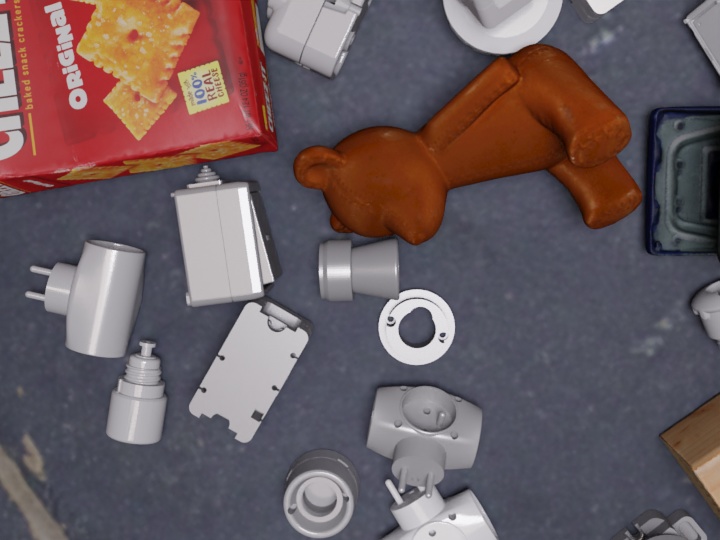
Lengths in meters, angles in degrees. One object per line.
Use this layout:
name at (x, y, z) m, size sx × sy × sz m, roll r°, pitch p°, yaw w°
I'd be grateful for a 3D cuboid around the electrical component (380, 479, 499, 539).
electrical component at (0.048, 0.181, 0.779) m, size 0.077 × 0.044 × 0.079 m, roll -31°, pitch 92°, yaw 4°

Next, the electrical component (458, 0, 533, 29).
electrical component at (0.071, -0.256, 0.696) m, size 0.105 × 0.060 × 0.186 m, roll -35°, pitch 64°, yaw 5°

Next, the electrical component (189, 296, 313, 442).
electrical component at (-0.076, 0.068, 0.767) m, size 0.050 × 0.055 × 0.089 m, roll 30°, pitch 96°, yaw -1°

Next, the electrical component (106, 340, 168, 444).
electrical component at (-0.160, 0.090, 0.780) m, size 0.040 × 0.040 × 0.078 m, roll 10°, pitch 95°, yaw 1°

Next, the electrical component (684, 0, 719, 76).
electrical component at (0.271, -0.168, 0.720) m, size 0.061 × 0.096 × 0.061 m, roll -30°, pitch 87°, yaw -18°

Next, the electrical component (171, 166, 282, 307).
electrical component at (-0.092, -0.027, 0.756) m, size 0.061 × 0.061 × 0.096 m, roll -7°, pitch 95°, yaw 3°

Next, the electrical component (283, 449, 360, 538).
electrical component at (-0.028, 0.163, 0.779) m, size 0.055 × 0.047 × 0.055 m, roll 0°, pitch 95°, yaw 2°

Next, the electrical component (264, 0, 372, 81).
electrical component at (-0.026, -0.187, 0.743) m, size 0.059 × 0.053 × 0.095 m, roll 25°, pitch 96°, yaw 0°

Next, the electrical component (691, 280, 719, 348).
electrical component at (0.266, 0.038, 0.759) m, size 0.048 × 0.048 × 0.062 m, roll -24°, pitch 101°, yaw 4°

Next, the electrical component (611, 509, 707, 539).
electrical component at (0.215, 0.211, 0.770) m, size 0.078 × 0.057 × 0.058 m, roll -40°, pitch 93°, yaw 5°

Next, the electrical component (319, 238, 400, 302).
electrical component at (0.000, 0.000, 0.764) m, size 0.055 × 0.045 × 0.045 m, roll -2°, pitch 95°, yaw 2°

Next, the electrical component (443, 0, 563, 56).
electrical component at (0.096, -0.187, 0.740) m, size 0.080 × 0.051 × 0.080 m, roll 0°, pitch 95°, yaw 2°

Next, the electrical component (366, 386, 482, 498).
electrical component at (0.043, 0.126, 0.761) m, size 0.077 × 0.079 × 0.044 m, roll 11°, pitch 136°, yaw 1°

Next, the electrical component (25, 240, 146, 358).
electrical component at (-0.200, 0.016, 0.773) m, size 0.079 × 0.044 × 0.077 m, roll 13°, pitch 96°, yaw 1°

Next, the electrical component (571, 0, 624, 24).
electrical component at (0.155, -0.221, 0.733) m, size 0.050 × 0.055 × 0.089 m, roll -35°, pitch 93°, yaw 5°
